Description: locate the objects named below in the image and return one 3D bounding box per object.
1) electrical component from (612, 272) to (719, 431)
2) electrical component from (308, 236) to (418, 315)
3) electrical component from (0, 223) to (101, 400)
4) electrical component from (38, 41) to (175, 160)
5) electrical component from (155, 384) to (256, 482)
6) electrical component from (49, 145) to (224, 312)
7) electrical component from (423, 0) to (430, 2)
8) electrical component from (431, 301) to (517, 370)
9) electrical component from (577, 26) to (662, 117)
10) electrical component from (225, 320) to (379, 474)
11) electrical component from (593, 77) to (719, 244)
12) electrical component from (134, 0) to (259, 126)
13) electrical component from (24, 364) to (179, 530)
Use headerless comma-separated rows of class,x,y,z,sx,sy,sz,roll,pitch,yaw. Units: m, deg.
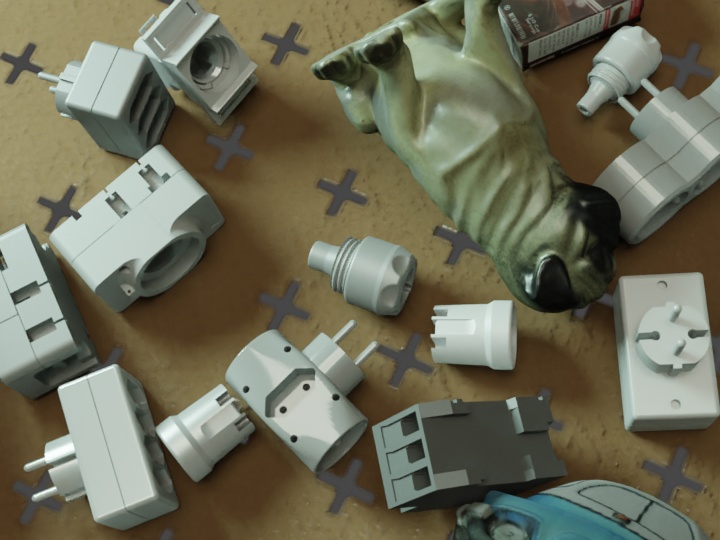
electrical component,0.171,0.041,0.595,0.047,0.075,0.083,-3,70,6
electrical component,0.000,0.000,0.646,0.062,0.043,0.043,19,74,14
electrical component,-0.206,0.028,0.657,0.056,0.050,0.089,-27,70,-3
electrical component,-0.170,-0.112,0.693,0.077,0.065,0.047,16,74,12
electrical component,-0.089,0.094,0.627,0.046,0.040,0.040,-37,71,-12
electrical component,-0.134,-0.022,0.666,0.089,0.050,0.055,-42,71,-8
electrical component,0.028,-0.198,0.717,0.061,0.035,0.035,8,72,12
electrical component,0.067,0.038,0.628,0.046,0.040,0.040,0,71,13
electrical component,0.160,-0.122,0.675,0.035,0.035,0.061,39,82,17
electrical component,-0.024,0.063,0.627,0.079,0.043,0.077,-44,72,-9
electrical component,0.189,-0.085,0.649,0.138,0.052,0.073,-38,71,-7
electrical component,-0.108,-0.137,0.692,0.064,0.081,0.042,26,72,44
electrical component,-0.157,0.110,0.624,0.076,0.047,0.083,-22,70,-1
